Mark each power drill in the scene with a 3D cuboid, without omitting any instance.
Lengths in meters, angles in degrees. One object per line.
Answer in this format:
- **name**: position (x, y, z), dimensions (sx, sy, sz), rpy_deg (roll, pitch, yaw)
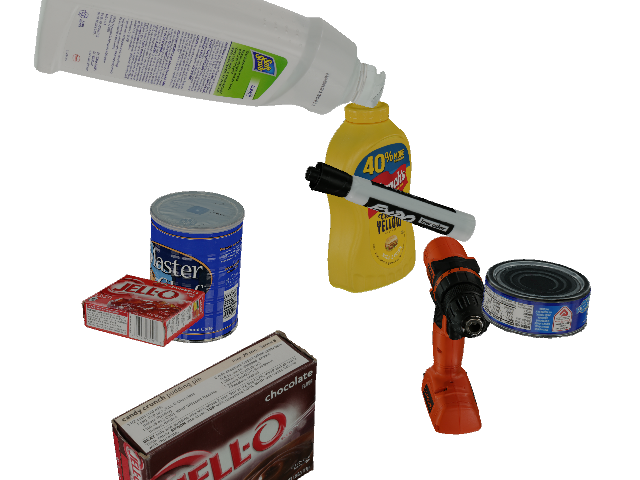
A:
- **power drill**: position (0.145, 0.109, 1.137), dimensions (0.057, 0.188, 0.184), rpy_deg (-1, 24, -2)

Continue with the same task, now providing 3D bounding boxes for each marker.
- **marker**: position (0.046, -0.025, 0.693), dimensions (0.121, 0.020, 0.020), rpy_deg (18, -7, -21)

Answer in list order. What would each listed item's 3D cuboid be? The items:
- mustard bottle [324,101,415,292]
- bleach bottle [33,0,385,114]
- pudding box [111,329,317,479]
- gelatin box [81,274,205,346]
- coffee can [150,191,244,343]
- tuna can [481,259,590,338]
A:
- **mustard bottle**: position (0.046, -0.053, 1.005), dimensions (0.096, 0.192, 0.058), rpy_deg (-19, 24, -39)
- **bleach bottle**: position (-0.077, -0.140, 0.787), dimensions (0.250, 0.068, 0.103), rpy_deg (14, -34, -12)
- **pudding box**: position (-0.055, 0.112, 0.580), dimensions (0.113, 0.090, 0.039), rpy_deg (-28, 48, -33)
- **gelatin box**: position (-0.163, 0.063, 0.988), dimensions (0.089, 0.030, 0.073), rpy_deg (12, 23, 22)
- **coffee can**: position (-0.139, 0.028, 1.189), dimensions (0.103, 0.140, 0.103), rpy_deg (4, 25, -2)
- **tuna can**: position (0.175, 0.046, 0.868), dimensions (0.086, 0.034, 0.086), rpy_deg (2, 21, -1)
